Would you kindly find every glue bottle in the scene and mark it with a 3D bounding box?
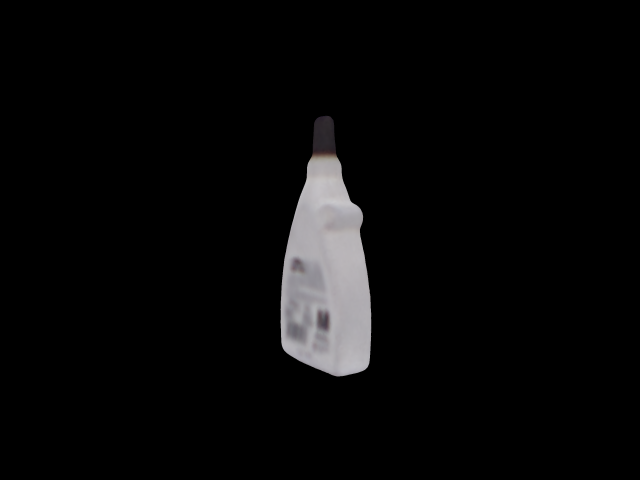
[{"bbox_3d":[0.004,0.001,0.400,0.037,0.173,0.077,-6,9,-36],"label":"glue bottle"}]
